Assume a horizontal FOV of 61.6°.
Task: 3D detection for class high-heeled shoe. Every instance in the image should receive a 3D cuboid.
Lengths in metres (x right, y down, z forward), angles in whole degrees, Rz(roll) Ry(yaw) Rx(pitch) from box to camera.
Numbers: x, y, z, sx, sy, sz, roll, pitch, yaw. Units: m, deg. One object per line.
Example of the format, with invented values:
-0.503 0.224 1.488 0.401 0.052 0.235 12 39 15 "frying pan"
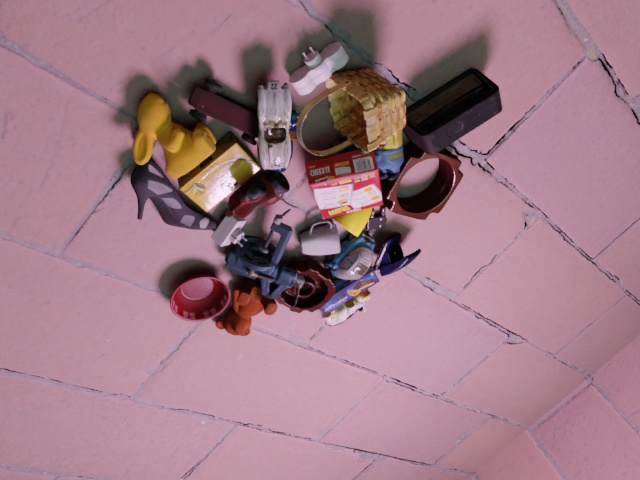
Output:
-0.335 -0.103 1.269 0.248 0.086 0.145 10 90 -51 "high-heeled shoe"

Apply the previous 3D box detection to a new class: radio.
0.326 -0.316 1.332 0.230 0.131 0.073 -33 134 3 "radio"

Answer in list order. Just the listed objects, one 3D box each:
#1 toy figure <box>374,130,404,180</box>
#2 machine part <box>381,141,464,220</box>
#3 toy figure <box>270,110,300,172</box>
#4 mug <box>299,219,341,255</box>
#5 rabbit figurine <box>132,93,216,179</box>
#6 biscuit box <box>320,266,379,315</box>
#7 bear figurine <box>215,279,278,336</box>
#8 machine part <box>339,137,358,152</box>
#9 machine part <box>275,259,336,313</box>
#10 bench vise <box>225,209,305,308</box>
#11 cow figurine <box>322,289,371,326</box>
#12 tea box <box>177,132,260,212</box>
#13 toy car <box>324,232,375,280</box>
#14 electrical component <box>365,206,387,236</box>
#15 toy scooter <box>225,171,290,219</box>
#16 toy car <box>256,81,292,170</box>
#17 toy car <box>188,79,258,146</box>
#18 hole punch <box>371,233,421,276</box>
0.169 -0.243 1.340 0.082 0.089 0.179 2 118 23 "toy figure"
0.268 -0.164 1.458 0.201 0.087 0.201 13 119 -30 "machine part"
-0.085 -0.235 1.263 0.058 0.064 0.154 22 116 7 "toy figure"
-0.003 -0.004 1.467 0.107 0.081 0.109 -12 133 -3 "mug"
-0.326 -0.226 1.147 0.162 0.122 0.173 -30 119 13 "rabbit figurine"
0.077 0.143 1.630 0.203 0.059 0.062 -32 132 2 "biscuit box"
-0.213 0.208 1.512 0.120 0.132 0.195 26 108 -19 "bear figurine"
0.104 -0.220 1.373 0.084 0.039 0.138 -33 131 -3 "machine part"
-0.046 0.132 1.543 0.179 0.056 0.179 -2 128 -3 "machine part"
-0.124 0.041 1.394 0.224 0.129 0.240 27 123 0 "bench vise"
0.087 0.214 1.686 0.167 0.068 0.098 -23 137 -2 "cow figurine"
-0.237 -0.157 1.250 0.169 0.068 0.098 -39 131 7 "tea box"
0.098 0.061 1.548 0.161 0.103 0.109 -46 131 17 "toy car"
0.161 -0.054 1.539 0.063 0.021 0.093 -11 129 -16 "electrical component"
-0.158 -0.102 1.289 0.135 0.184 0.075 -36 89 26 "toy scooter"
-0.101 -0.249 1.180 0.073 0.056 0.201 -5 124 -12 "toy car"
-0.196 -0.280 1.181 0.202 0.053 0.089 18 112 -38 "toy car"
0.226 0.055 1.580 0.142 0.092 0.115 -25 143 -56 "hole punch"
